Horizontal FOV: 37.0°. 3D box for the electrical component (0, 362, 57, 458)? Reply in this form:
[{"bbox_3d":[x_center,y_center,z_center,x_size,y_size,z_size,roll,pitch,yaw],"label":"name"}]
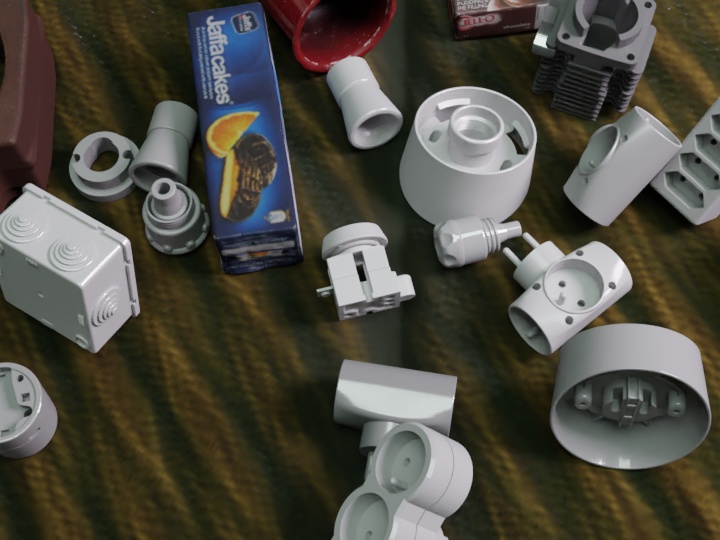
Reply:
[{"bbox_3d":[-0.234,0.096,0.720,0.055,0.047,0.055,-1,64,2],"label":"electrical component"}]

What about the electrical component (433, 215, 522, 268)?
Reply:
[{"bbox_3d":[0.086,-0.023,0.773,0.061,0.035,0.035,-13,65,-7],"label":"electrical component"}]

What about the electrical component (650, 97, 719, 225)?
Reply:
[{"bbox_3d":[0.266,-0.082,0.779,0.076,0.083,0.047,-16,57,-49],"label":"electrical component"}]

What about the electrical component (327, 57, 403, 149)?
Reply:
[{"bbox_3d":[0.000,-0.131,0.825,0.044,0.044,0.065,-21,61,-8],"label":"electrical component"}]

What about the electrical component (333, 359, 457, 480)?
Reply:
[{"bbox_3d":[0.021,0.103,0.710,0.077,0.043,0.079,8,66,6],"label":"electrical component"}]

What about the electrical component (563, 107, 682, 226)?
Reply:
[{"bbox_3d":[0.187,-0.082,0.783,0.044,0.077,0.079,33,24,-15],"label":"electrical component"}]

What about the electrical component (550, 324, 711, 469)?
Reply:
[{"bbox_3d":[0.172,0.079,0.689,0.099,0.099,0.064,5,59,5],"label":"electrical component"}]

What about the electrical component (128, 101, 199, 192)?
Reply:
[{"bbox_3d":[-0.145,-0.094,0.812,0.044,0.044,0.065,7,60,5],"label":"electrical component"}]

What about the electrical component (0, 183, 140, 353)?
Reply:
[{"bbox_3d":[-0.204,0.001,0.737,0.100,0.099,0.048,28,56,14],"label":"electrical component"}]

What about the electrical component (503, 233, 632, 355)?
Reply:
[{"bbox_3d":[0.134,0.007,0.751,0.077,0.044,0.079,-36,69,-14],"label":"electrical component"}]

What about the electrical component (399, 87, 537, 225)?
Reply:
[{"bbox_3d":[0.081,-0.086,0.800,0.099,0.064,0.099,3,52,-4],"label":"electrical component"}]

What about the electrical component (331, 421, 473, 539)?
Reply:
[{"bbox_3d":[0.027,0.167,0.667,0.052,0.074,0.138,28,87,51],"label":"electrical component"}]

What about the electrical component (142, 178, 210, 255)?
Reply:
[{"bbox_3d":[-0.136,-0.043,0.775,0.048,0.062,0.048,-1,64,1],"label":"electrical component"}]

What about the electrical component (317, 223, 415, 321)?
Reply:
[{"bbox_3d":[0.000,0.000,0.759,0.066,0.048,0.055,-13,72,-4],"label":"electrical component"}]
